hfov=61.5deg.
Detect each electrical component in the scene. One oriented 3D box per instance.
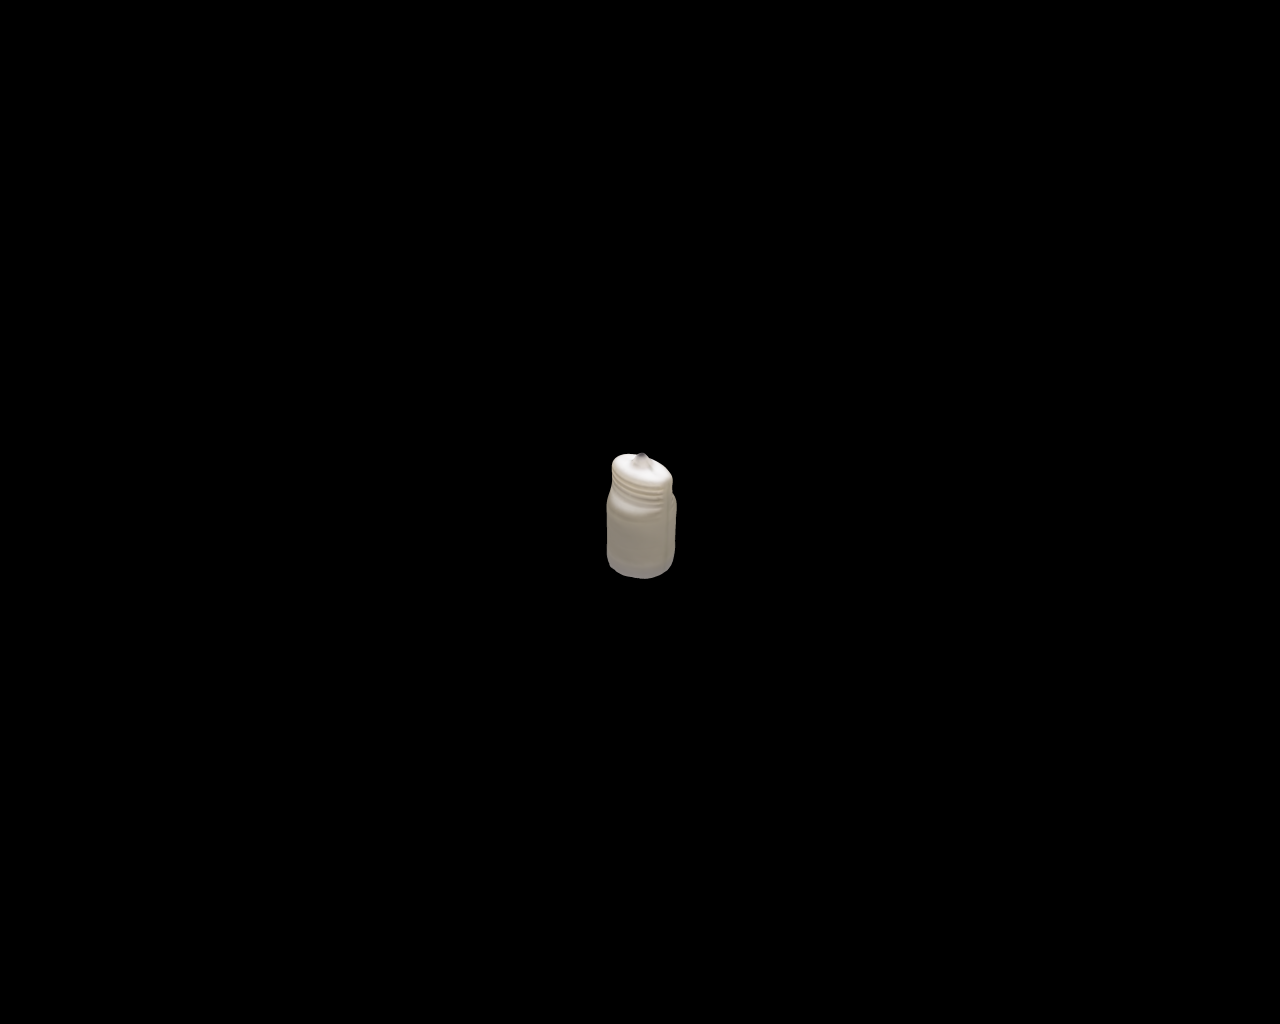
[{"bbox_3d":[0.001,-0.003,0.650,0.043,0.080,0.043,0,36,0],"label":"electrical component"}]
